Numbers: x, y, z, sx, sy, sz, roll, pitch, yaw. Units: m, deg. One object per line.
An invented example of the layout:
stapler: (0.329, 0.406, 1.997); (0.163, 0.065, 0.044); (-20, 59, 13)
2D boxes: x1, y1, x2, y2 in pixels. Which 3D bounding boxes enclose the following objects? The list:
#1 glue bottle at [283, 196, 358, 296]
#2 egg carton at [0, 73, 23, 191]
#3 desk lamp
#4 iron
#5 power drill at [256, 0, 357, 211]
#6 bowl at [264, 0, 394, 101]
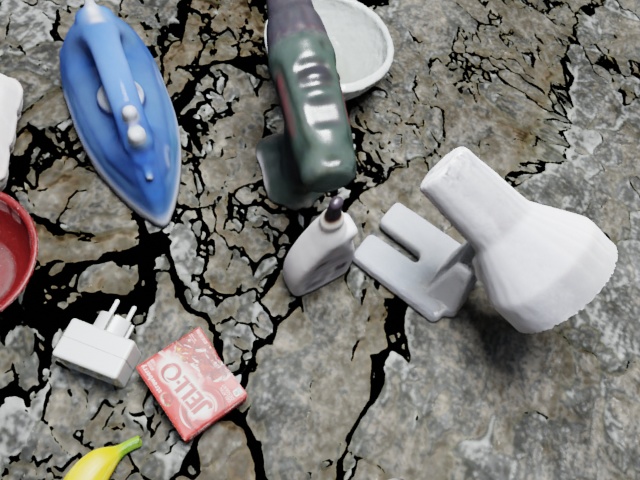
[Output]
glue bottle: (0.005, 0.002, 0.582); (0.078, 0.173, 0.037); (-24, 70, -19)
egg carton: (-0.392, -0.121, 0.635); (0.107, 0.069, 0.150); (-1, 65, -9)
desk lamp: (0.153, 0.009, 0.579); (0.203, 0.213, 0.118); (36, 65, 9)
iron: (-0.218, -0.153, 0.638); (0.119, 0.141, 0.258); (-20, 69, -17)
power drill: (-0.024, -0.136, 0.623); (0.076, 0.208, 0.229); (-12, 67, -14)
bowl: (0.007, -0.239, 0.753); (0.167, 0.075, 0.167); (4, 64, -7)
